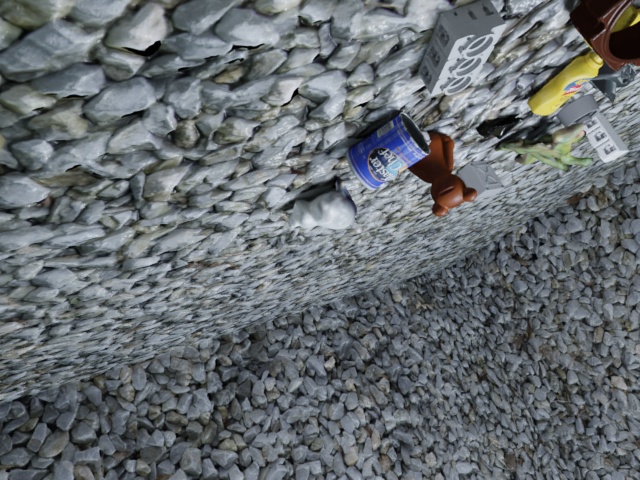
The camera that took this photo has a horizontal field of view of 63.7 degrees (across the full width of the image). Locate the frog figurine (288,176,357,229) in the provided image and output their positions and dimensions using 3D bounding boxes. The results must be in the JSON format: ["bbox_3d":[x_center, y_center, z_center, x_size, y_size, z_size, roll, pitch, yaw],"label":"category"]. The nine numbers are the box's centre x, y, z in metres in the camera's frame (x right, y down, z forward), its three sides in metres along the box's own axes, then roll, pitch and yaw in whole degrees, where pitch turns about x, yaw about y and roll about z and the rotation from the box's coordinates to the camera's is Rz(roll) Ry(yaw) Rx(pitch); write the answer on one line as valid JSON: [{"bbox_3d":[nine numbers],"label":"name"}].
[{"bbox_3d":[0.004,-0.062,1.233,0.160,0.122,0.137,-35,-176,-5],"label":"frog figurine"}]

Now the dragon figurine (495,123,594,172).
[{"bbox_3d":[0.636,-0.275,1.530,0.242,0.123,0.409,7,175,-19],"label":"dragon figurine"}]
